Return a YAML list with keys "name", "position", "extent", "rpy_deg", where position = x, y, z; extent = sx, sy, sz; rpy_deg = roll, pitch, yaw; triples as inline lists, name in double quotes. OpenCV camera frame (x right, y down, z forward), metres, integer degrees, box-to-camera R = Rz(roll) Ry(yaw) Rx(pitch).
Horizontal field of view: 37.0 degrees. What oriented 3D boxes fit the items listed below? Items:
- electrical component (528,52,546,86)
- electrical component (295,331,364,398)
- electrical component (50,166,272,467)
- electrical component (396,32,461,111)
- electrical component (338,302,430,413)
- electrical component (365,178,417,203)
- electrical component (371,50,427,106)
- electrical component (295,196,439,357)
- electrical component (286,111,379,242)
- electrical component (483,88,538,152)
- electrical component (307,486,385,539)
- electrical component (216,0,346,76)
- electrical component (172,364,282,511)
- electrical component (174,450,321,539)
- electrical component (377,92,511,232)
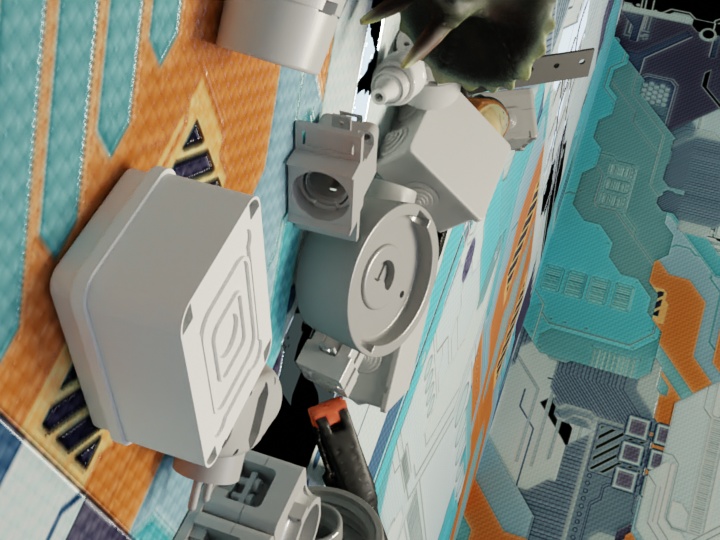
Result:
- name: "electrical component"
  position: [0.136, -0.221, 1.009]
  extent: [0.150, 0.062, 0.089]
  rpy_deg: [-21, 107, -74]
- name: "electrical component"
  position: [-0.016, 0.057, 0.799]
  extent: [0.055, 0.048, 0.066]
  rpy_deg: [-62, 164, -16]
- name: "electrical component"
  position: [-0.081, 0.021, 0.459]
  extent: [0.113, 0.057, 0.078]
  rpy_deg: [91, 19, -49]
- name: "electrical component"
  position: [0.054, -0.156, 0.821]
  extent: [0.047, 0.055, 0.055]
  rpy_deg: [93, 18, -53]
- name: "electrical component"
  position: [0.020, 0.068, 0.948]
  extent: [0.100, 0.048, 0.099]
  rpy_deg: [-26, 130, -73]
- name: "electrical component"
  position: [0.017, -0.026, 0.834]
  extent: [0.079, 0.044, 0.077]
  rpy_deg: [20, 86, -77]
- name: "electrical component"
  position: [0.024, -0.133, 0.765]
  extent: [0.061, 0.035, 0.035]
  rpy_deg: [-52, 154, -54]
- name: "electrical component"
  position: [0.000, 0.000, 0.741]
  extent: [0.108, 0.060, 0.108]
  rpy_deg: [-30, 129, -47]
- name: "electrical component"
  position: [-0.015, -0.061, 0.668]
  extent: [0.063, 0.042, 0.081]
  rpy_deg: [-63, 164, -45]
- name: "electrical component"
  position: [0.146, -0.158, 1.117]
  extent: [0.096, 0.062, 0.061]
  rpy_deg: [130, -45, -87]
- name: "electrical component"
  position: [-0.032, 0.201, 0.767]
  extent: [0.108, 0.108, 0.060]
  rpy_deg: [-56, 152, -53]
- name: "electrical component"
  position: [-0.036, -0.119, 0.493]
  extent: [0.055, 0.055, 0.047]
  rpy_deg: [-21, 129, -74]
- name: "electrical component"
  position: [-0.078, 0.089, 0.577]
  extent: [0.077, 0.043, 0.079]
  rpy_deg: [-9, 114, -76]
- name: "electrical component"
  position: [-0.080, 0.195, 0.650]
  extent: [0.089, 0.062, 0.150]
  rpy_deg: [91, 19, -47]
- name: "electrical component"
  position: [0.066, -0.090, 0.863]
  extent: [0.048, 0.100, 0.099]
  rpy_deg: [-21, -146, 46]
